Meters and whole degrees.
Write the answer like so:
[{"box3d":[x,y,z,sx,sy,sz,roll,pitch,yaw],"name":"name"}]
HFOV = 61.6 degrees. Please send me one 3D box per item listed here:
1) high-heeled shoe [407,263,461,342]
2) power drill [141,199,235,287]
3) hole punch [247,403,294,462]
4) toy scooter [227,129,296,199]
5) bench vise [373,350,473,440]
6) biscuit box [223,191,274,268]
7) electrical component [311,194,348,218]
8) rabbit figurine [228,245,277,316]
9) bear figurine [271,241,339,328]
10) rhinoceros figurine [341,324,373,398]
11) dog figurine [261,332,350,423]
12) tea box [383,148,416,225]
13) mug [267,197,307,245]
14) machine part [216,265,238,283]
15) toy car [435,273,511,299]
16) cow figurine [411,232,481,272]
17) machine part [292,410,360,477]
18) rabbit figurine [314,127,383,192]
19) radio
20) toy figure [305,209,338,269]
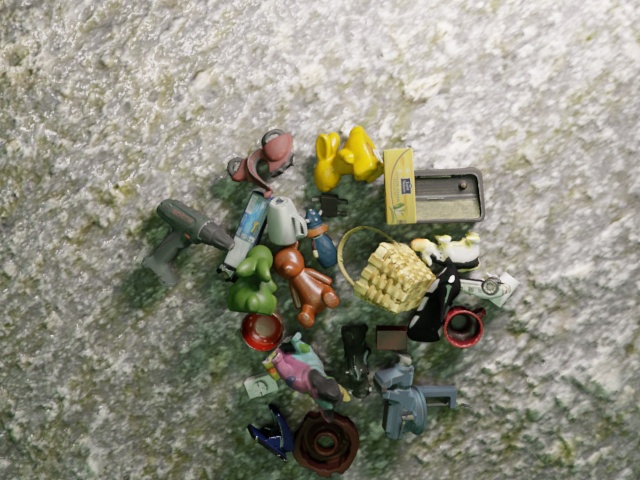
[{"box3d":[0.271,0.157,1.297,0.086,0.248,0.145,17,65,-3],"name":"high-heeled shoe"},{"box3d":[-0.348,0.019,1.365,0.232,0.086,0.207,39,108,14],"name":"power drill"},{"box3d":[-0.114,0.497,1.395,0.115,0.142,0.092,44,74,-11],"name":"hole punch"},{"box3d":[-0.128,-0.179,1.321,0.184,0.075,0.135,-35,73,1],"name":"toy scooter"},{"box3d":[0.250,0.390,1.351,0.241,0.129,0.223,4,88,-15],"name":"bench vise"},{"box3d":[-0.177,-0.024,1.367,0.059,0.063,0.202,25,98,3],"name":"biscuit box"},{"box3d":[0.023,-0.084,1.349,0.094,0.021,0.063,5,125,4],"name":"electrical component"},{"box3d":[-0.163,0.090,1.296,0.121,0.159,0.170,6,78,1],"name":"rabbit figurine"},{"box3d":[-0.049,0.099,1.338,0.120,0.132,0.195,-36,98,9],"name":"bear figurine"},{"box3d":[0.096,0.302,1.353,0.073,0.112,0.190,-7,103,3],"name":"rhinoceros figurine"},{"box3d":[-0.030,0.348,1.339,0.219,0.191,0.108,48,62,0],"name":"dog figurine"},{"box3d":[0.181,-0.121,1.231,0.068,0.098,0.169,-2,94,6],"name":"tea box"},{"box3d":[-0.084,-0.047,1.317,0.110,0.081,0.107,20,136,33],"name":"mug"},{"box3d":[-0.205,0.109,1.386,0.139,0.084,0.039,34,66,-8],"name":"machine part"},{"box3d":[0.356,0.111,1.300,0.202,0.073,0.056,5,94,25],"name":"toy car"},{"box3d":[0.310,0.033,1.324,0.167,0.068,0.098,-3,103,7],"name":"cow figurine"},{"box3d":[0.016,0.531,1.418,0.179,0.056,0.179,1,97,5],"name":"machine part"},{"box3d":[0.049,-0.187,1.302,0.173,0.122,0.162,-32,90,27],"name":"rabbit figurine"},{"box3d":[0.278,-0.107,1.304,0.230,0.073,0.131,-2,97,6],"name":"radio"},{"box3d":[-0.003,-0.004,1.349,0.058,0.064,0.154,-19,99,29],"name":"toy figure"}]
